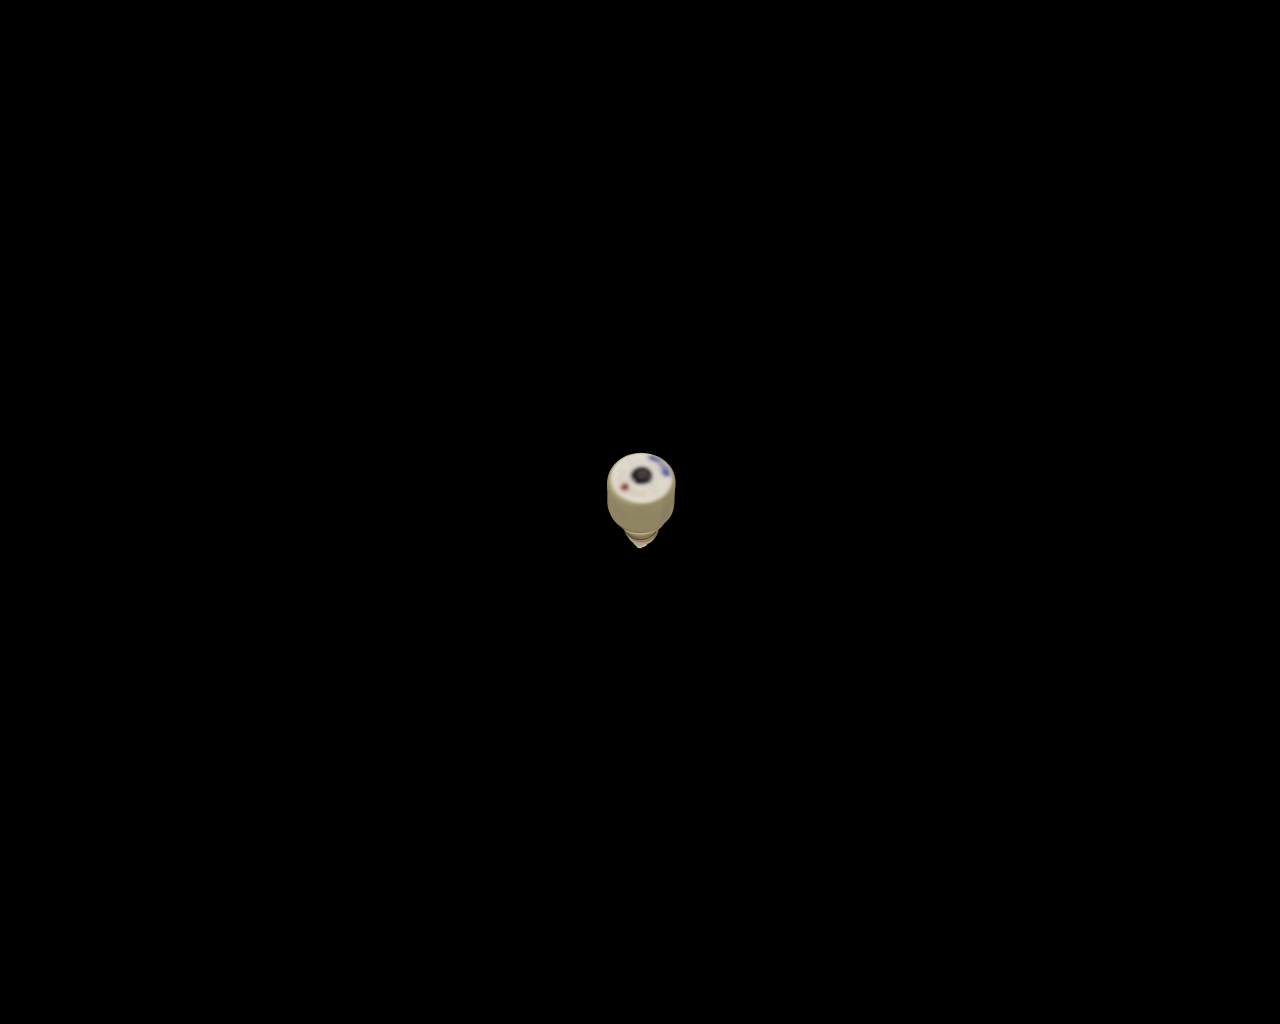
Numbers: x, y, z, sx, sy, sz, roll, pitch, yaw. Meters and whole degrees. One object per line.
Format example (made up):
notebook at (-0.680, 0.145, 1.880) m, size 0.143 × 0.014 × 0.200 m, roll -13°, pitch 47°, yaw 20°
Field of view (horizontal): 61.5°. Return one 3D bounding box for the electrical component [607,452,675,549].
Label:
electrical component at (0.001, -0.003, 0.650) m, size 0.040 × 0.040 × 0.078 m, roll 0°, pitch -33°, yaw 0°
